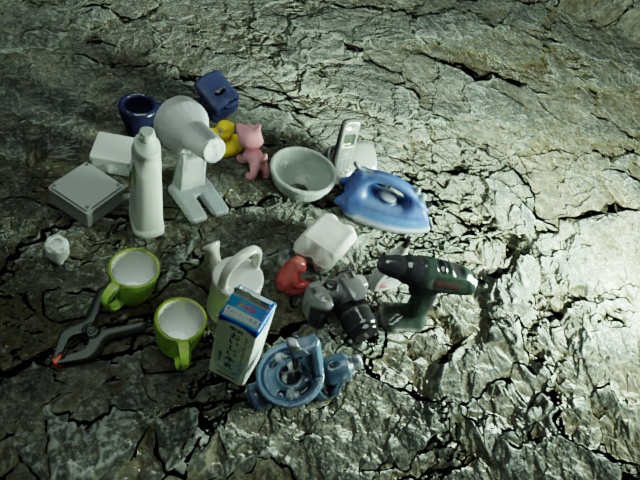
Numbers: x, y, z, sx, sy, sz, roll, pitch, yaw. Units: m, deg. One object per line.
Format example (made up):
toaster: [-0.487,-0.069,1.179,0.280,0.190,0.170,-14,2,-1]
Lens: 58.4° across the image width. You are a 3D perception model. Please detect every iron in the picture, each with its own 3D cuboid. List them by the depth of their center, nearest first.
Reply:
iron: [0.172,-0.107,1.405,0.258,0.141,0.118,18,48,-4]

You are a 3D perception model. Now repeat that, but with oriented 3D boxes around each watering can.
watering can: [-0.165,0.076,1.102,0.172,0.194,0.101,28,48,6]

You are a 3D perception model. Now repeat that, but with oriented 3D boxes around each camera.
camera: [0.053,0.141,1.183,0.143,0.101,0.136,-12,56,-27]

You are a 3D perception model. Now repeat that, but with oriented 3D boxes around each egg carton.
egg carton: [0.012,0.005,1.306,0.107,0.069,0.150,33,49,10]

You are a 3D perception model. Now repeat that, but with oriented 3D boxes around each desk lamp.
desk lamp: [-0.277,-0.183,1.270,0.118,0.213,0.203,-23,61,-33]

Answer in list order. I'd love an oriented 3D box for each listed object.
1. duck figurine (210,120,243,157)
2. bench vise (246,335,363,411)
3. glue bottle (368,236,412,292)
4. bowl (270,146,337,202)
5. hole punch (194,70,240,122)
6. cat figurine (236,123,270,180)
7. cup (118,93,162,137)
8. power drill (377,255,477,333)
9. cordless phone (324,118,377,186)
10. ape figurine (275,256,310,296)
duck figurine: [-0.235,-0.262,1.437,0.105,0.086,0.077,-7,54,-23]
bench vise: [-0.020,0.214,1.016,0.208,0.219,0.121,-23,61,-33]
glue bottle: [0.164,0.049,1.249,0.078,0.173,0.037,-12,56,-26]
bowl: [-0.047,-0.149,1.412,0.167,0.074,0.167,9,49,-11]
hole punch: [-0.273,-0.386,1.525,0.101,0.091,0.109,33,49,11]
cat figurine: [-0.163,-0.229,1.412,0.067,0.117,0.127,-16,58,-29]
cup: [-0.429,-0.296,1.395,0.118,0.095,0.091,-9,54,-25]
power drill: [0.198,0.108,1.187,0.230,0.208,0.075,3,50,-16]
cordless phone: [0.091,-0.231,1.453,0.148,0.185,0.094,-15,57,-28]
ape figurine: [-0.054,0.070,1.213,0.076,0.092,0.077,-5,53,-22]
